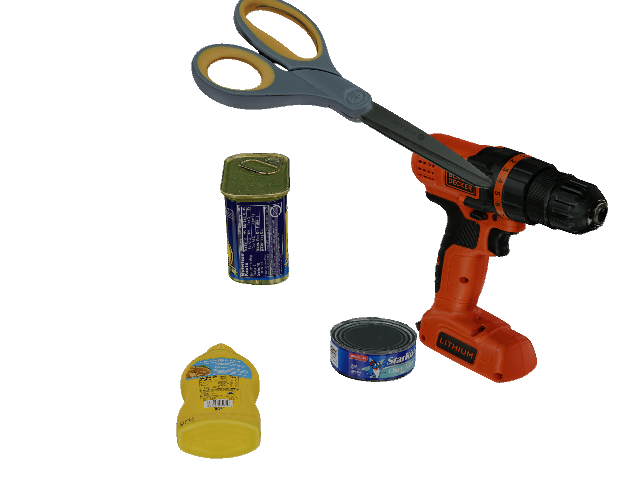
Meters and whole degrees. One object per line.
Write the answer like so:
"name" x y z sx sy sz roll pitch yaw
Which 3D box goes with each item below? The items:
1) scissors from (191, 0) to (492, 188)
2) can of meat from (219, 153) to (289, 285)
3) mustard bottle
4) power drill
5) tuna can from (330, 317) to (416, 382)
"scissors" 0.001 -0.078 0.638 0.096 0.202 0.016 -32 -27 -21
"can of meat" -0.054 -0.019 0.917 0.057 0.084 0.102 -2 24 -2
"mustard bottle" -0.122 0.183 1.290 0.096 0.058 0.191 -2 28 -3
"power drill" 0.146 0.017 0.870 0.057 0.188 0.185 -14 27 -36
"tuna can" 0.052 0.107 1.056 0.086 0.034 0.086 1 18 0
